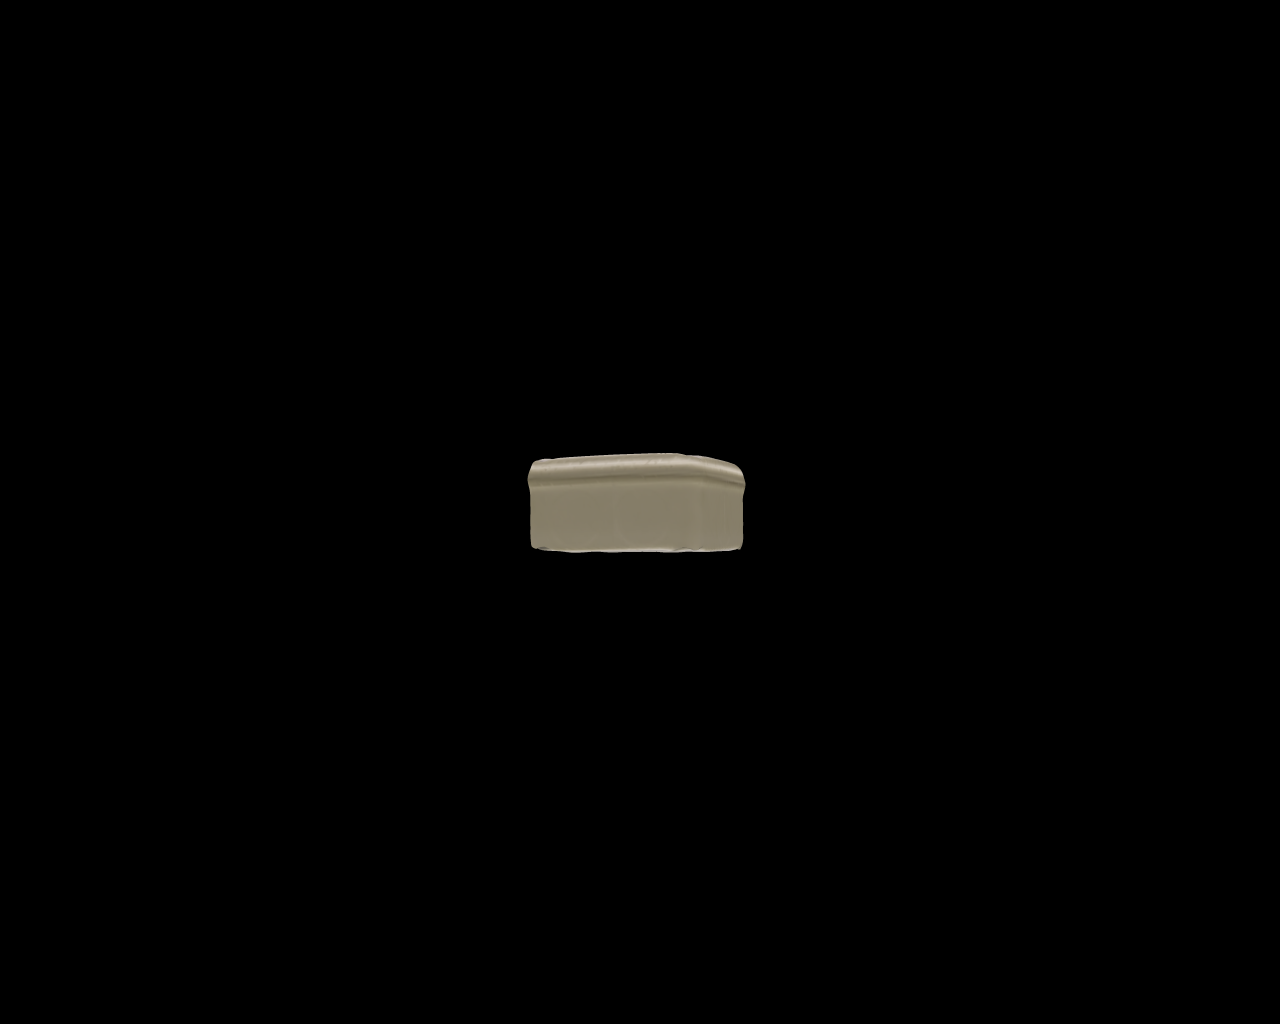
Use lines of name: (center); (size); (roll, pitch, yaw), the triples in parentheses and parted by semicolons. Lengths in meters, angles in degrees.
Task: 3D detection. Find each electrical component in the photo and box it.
electrical component: (0.001, -0.003, 0.650); (0.109, 0.056, 0.109); (-1, -2, 20)
